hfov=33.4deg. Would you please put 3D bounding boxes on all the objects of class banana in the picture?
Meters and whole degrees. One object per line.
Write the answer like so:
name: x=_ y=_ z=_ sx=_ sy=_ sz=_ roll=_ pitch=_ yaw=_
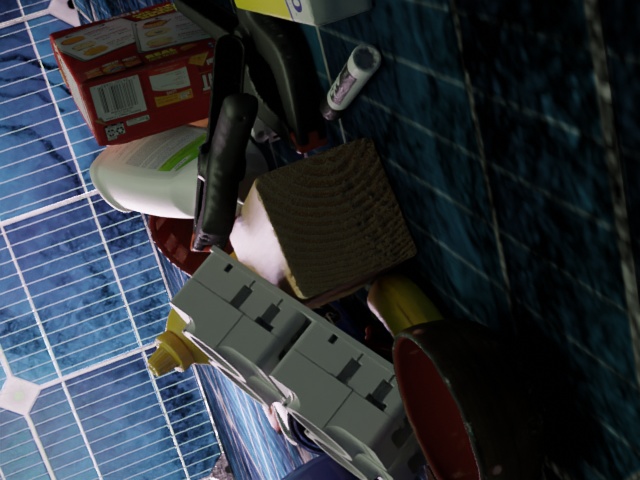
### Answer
banana: x=0.076 y=0.076 z=0.716 sx=0.069 sy=0.037 sz=0.198 roll=60 pitch=177 yaw=-39

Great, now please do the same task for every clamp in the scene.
clamp: x=-0.056 y=-0.160 z=0.857 sx=0.210 sy=0.036 sz=0.165 roll=65 pitch=154 yaw=4
clamp: x=-0.073 y=-0.059 z=0.806 sx=0.120 sy=0.039 sz=0.171 roll=-100 pitch=16 yaw=-66

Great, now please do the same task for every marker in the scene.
marker: x=0.018 y=-0.102 z=0.711 sx=0.121 sy=0.020 sz=0.020 roll=140 pitch=109 yaw=-77

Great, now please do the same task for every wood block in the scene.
wood block: x=-0.006 y=0.001 z=0.817 sx=0.206 sy=0.090 sz=0.091 roll=136 pitch=112 yaw=-76

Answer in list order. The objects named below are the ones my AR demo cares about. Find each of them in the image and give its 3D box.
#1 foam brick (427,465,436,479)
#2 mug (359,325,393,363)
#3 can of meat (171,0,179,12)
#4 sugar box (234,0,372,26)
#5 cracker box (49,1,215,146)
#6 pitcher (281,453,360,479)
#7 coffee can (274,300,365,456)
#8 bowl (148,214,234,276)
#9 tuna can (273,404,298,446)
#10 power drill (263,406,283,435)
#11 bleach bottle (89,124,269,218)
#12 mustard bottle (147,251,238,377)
foam brick: x=0.106 y=0.182 z=0.710 sx=0.053 sy=0.051 sz=0.078 roll=-124 pitch=18 yaw=-48
mug: x=0.042 y=0.124 z=0.832 sx=0.081 sy=0.093 sz=0.117 roll=82 pitch=-174 yaw=-62
can of meat: x=-0.121 y=-0.265 z=0.966 sx=0.102 sy=0.057 sz=0.084 roll=143 pitch=105 yaw=-77
sugar box: x=-0.026 y=-0.194 z=0.695 sx=0.176 sy=0.048 sz=0.093 roll=-138 pitch=30 yaw=-67
cracker box: x=-0.166 y=-0.172 z=1.055 sx=0.214 sy=0.164 sz=0.072 roll=-132 pitch=27 yaw=-59
pitcher: x=0.053 y=0.285 z=0.838 sx=0.243 sy=0.149 sz=0.145 roll=52 pitch=-175 yaw=24
coffee can: x=-0.004 y=0.109 z=0.949 sx=0.140 sy=0.102 sz=0.103 roll=-130 pitch=23 yaw=-56
bowl: x=-0.095 y=-0.016 z=1.120 sx=0.162 sy=0.162 sz=0.055 roll=85 pitch=-162 yaw=-50
tuna can: x=-0.018 y=0.160 z=1.057 sx=0.086 sy=0.033 sz=0.086 roll=168 pitch=90 yaw=-67
power drill: x=-0.050 y=0.158 z=1.323 sx=0.188 sy=0.057 sz=0.184 roll=108 pitch=140 yaw=-70
bleach bottle: x=-0.122 y=-0.057 z=0.972 sx=0.068 sy=0.102 sz=0.251 roll=54 pitch=162 yaw=-27
mustard bottle: x=-0.087 y=0.063 z=1.014 sx=0.058 sy=0.191 sz=0.096 roll=35 pitch=151 yaw=30
